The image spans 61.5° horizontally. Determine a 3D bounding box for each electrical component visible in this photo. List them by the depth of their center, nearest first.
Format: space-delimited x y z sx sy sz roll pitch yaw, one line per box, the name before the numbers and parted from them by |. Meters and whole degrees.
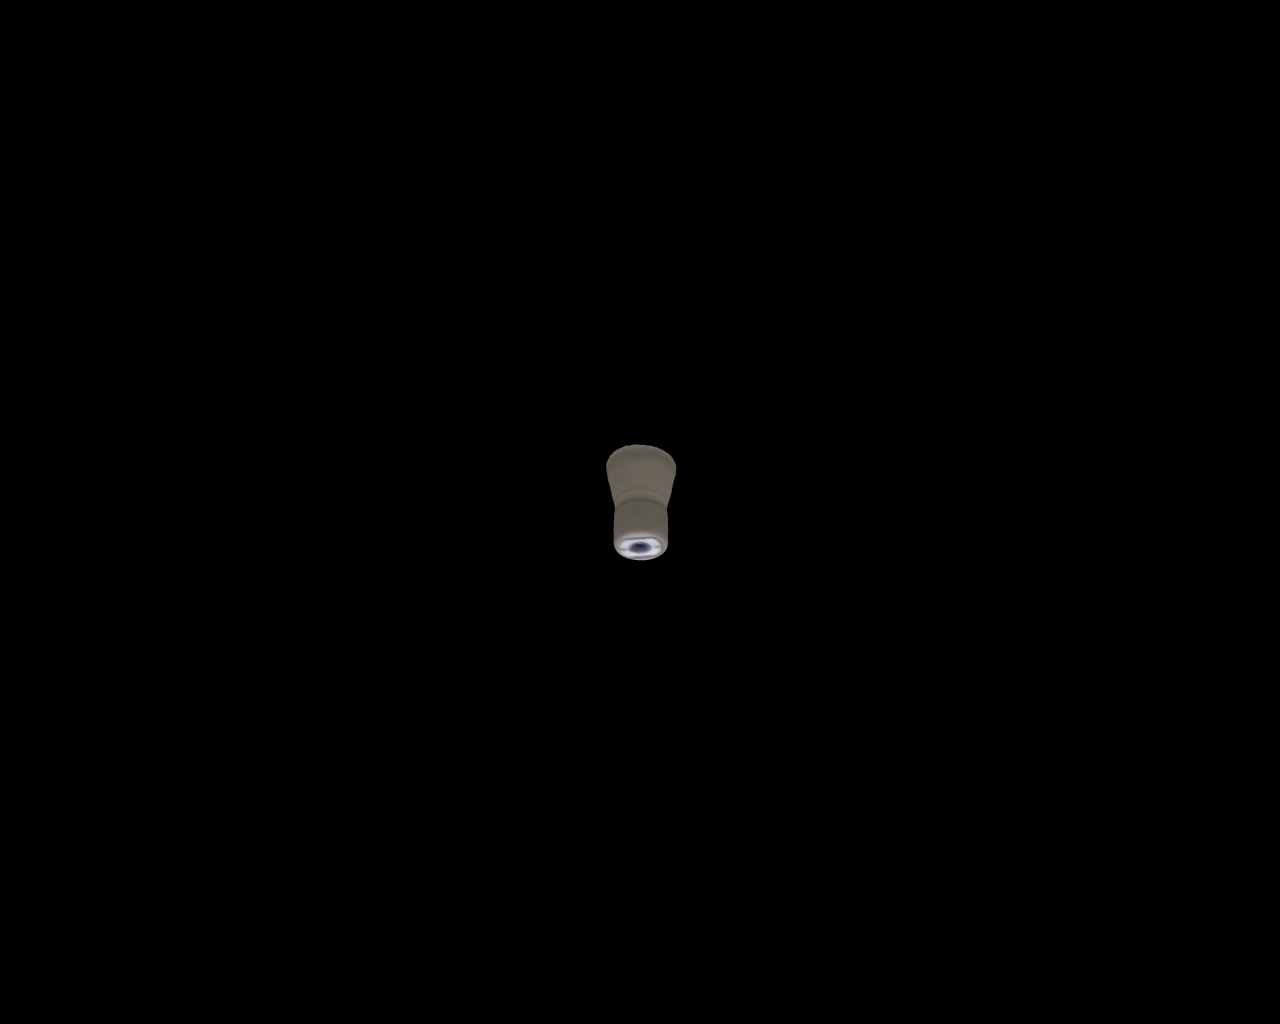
electrical component | 0.001 -0.003 0.650 0.044 0.065 0.044 0 -35 0
